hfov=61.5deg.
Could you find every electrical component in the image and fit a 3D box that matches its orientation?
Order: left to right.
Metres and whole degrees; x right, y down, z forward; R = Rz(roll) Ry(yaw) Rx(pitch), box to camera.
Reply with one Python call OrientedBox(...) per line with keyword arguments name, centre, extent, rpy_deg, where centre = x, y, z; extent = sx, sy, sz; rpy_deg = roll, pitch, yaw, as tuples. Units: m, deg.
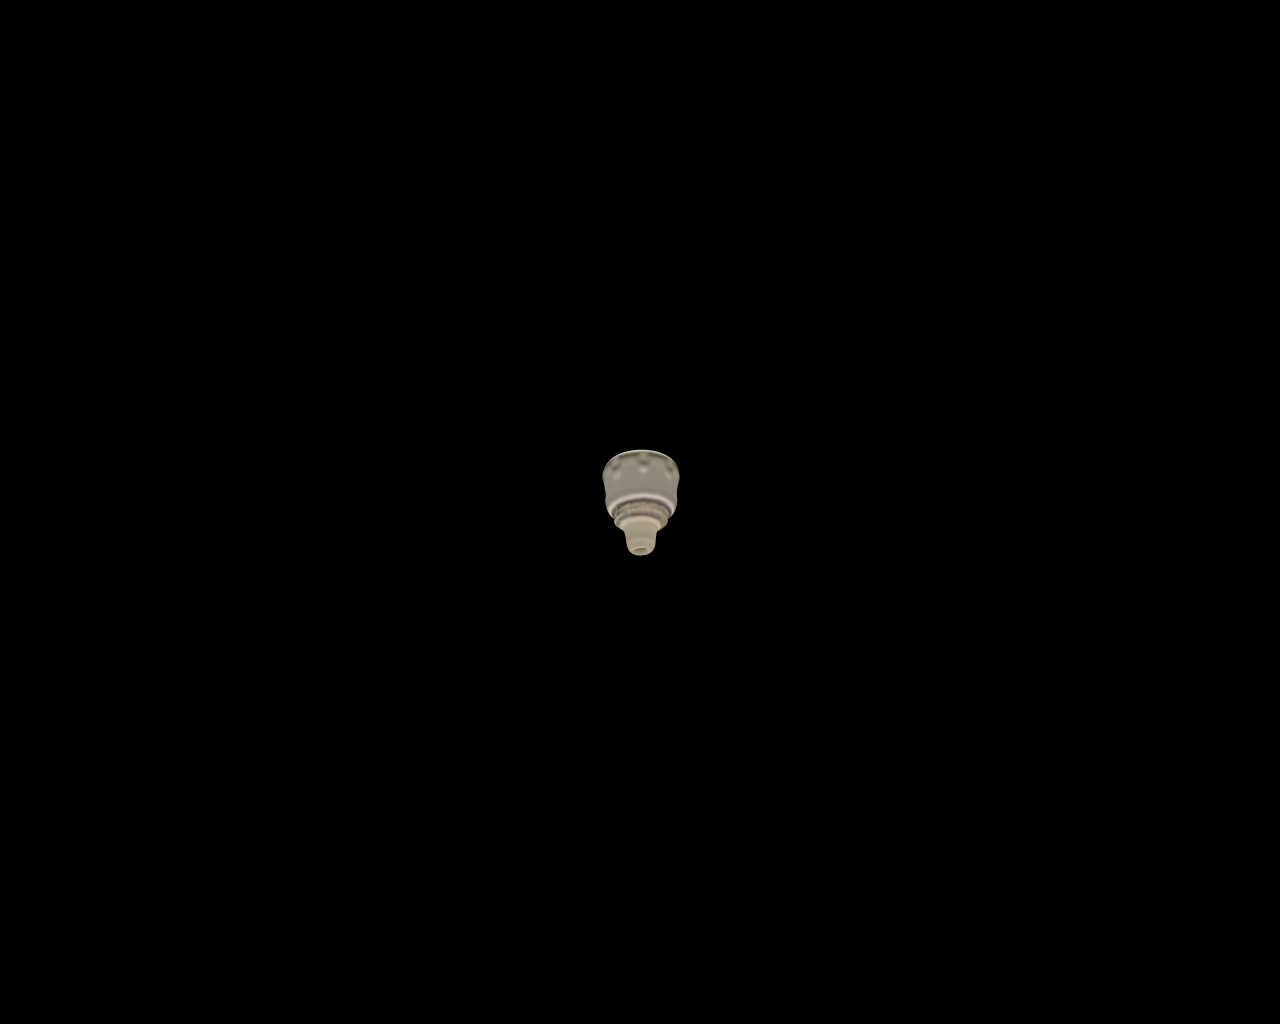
OrientedBox(name="electrical component", centre=(0.001, -0.003, 0.650), extent=(0.048, 0.062, 0.048), rpy_deg=(0, -29, 0))
